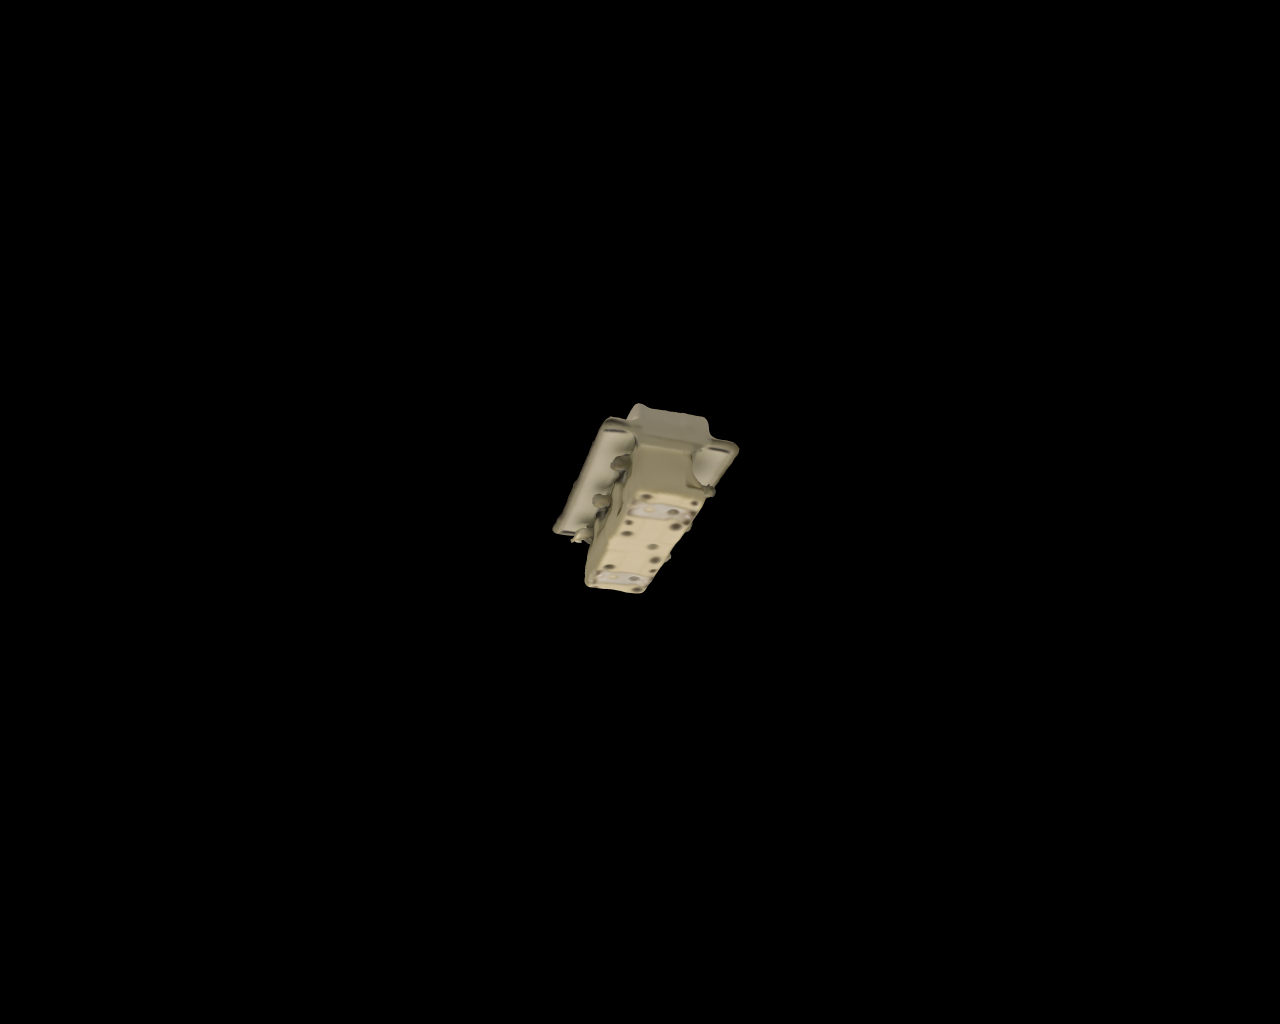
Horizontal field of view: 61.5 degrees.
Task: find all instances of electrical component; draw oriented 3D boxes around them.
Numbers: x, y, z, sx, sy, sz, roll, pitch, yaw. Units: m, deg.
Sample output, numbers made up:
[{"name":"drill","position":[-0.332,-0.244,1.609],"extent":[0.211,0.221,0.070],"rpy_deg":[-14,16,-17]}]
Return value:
[{"name":"electrical component","position":[0.001,-0.003,0.650],"extent":[0.079,0.063,0.121],"rpy_deg":[10,-34,-15]}]
